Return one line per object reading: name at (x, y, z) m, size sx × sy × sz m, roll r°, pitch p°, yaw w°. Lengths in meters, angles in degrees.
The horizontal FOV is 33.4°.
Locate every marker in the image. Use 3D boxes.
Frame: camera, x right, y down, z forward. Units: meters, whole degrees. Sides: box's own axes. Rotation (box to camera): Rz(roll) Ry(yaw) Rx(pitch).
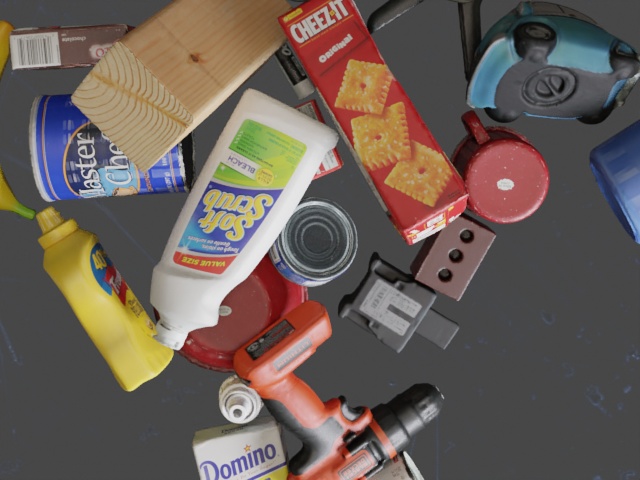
marker at (-0.043, -0.193, 1.043) m, size 0.020 × 0.020 × 0.121 m, roll -31°, pitch 98°, yaw 5°

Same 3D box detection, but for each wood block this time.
wood block at (-0.112, -0.162, 0.949) m, size 0.091 × 0.205 × 0.090 m, roll 46°, pitch 132°, yaw -7°

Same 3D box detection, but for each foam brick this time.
foam brick at (0.131, 0.011, 1.059) m, size 0.053 × 0.051 × 0.078 m, roll 27°, pitch 98°, yaw -5°

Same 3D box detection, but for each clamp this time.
clamp at (0.120, -0.249, 1.022) m, size 0.120 × 0.039 × 0.171 m, roll 15°, pitch 99°, yaw -11°

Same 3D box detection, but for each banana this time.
banana at (-0.327, -0.115, 1.054) m, size 0.069 × 0.037 × 0.198 m, roll -8°, pitch 102°, yaw -18°

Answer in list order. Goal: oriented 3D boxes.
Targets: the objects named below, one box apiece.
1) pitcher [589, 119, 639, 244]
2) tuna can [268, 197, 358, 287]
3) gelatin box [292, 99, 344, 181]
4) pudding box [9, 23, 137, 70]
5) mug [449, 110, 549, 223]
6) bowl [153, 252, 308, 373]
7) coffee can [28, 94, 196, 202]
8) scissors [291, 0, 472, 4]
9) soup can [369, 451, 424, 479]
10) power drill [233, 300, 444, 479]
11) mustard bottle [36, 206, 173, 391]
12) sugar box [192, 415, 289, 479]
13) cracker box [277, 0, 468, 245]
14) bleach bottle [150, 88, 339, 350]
pitcher at (0.389, -0.089, 1.009) m, size 0.243 × 0.145 × 0.149 m, roll -30°, pitch 86°, yaw 9°
tuna can at (-0.007, 0.001, 1.051) m, size 0.086 × 0.034 × 0.086 m, roll 3°, pitch 78°, yaw -17°
gelatin box at (-0.031, -0.089, 1.055) m, size 0.089 × 0.030 × 0.073 m, roll -24°, pitch 97°, yaw 4°
pudding box at (-0.227, -0.182, 1.012) m, size 0.113 × 0.090 × 0.039 m, roll -2°, pitch 98°, yaw 2°
mug at (0.169, -0.072, 1.029) m, size 0.093 × 0.081 × 0.117 m, roll -25°, pitch 99°, yaw 5°
bowl at (-0.093, 0.063, 1.070) m, size 0.162 × 0.055 × 0.162 m, roll 0°, pitch 100°, yaw 1°
coffee can at (-0.195, -0.092, 1.020) m, size 0.140 × 0.103 × 0.103 m, roll -3°, pitch 100°, yaw 1°
scissors at (0.036, -0.242, 1.014) m, size 0.202 × 0.016 × 0.096 m, roll 35°, pitch 107°, yaw 9°
soup can at (0.058, 0.270, 1.097) m, size 0.102 × 0.068 × 0.068 m, roll -31°, pitch 98°, yaw 5°
power drill at (0.016, 0.154, 1.054) m, size 0.184 × 0.057 × 0.187 m, roll -36°, pitch 111°, yaw -10°
mustard bottle at (-0.218, 0.052, 1.048) m, size 0.058 × 0.096 × 0.191 m, roll -32°, pitch 98°, yaw 7°
sugar box at (-0.068, 0.278, 1.111) m, size 0.093 × 0.048 × 0.176 m, roll -13°, pitch 101°, yaw 2°
cracker box at (0.053, -0.106, 0.959) m, size 0.072 × 0.164 × 0.214 m, roll -30°, pitch 83°, yaw 4°
bleach bottle at (-0.082, -0.010, 1.005) m, size 0.102 × 0.068 × 0.251 m, roll 27°, pitch 92°, yaw 3°
